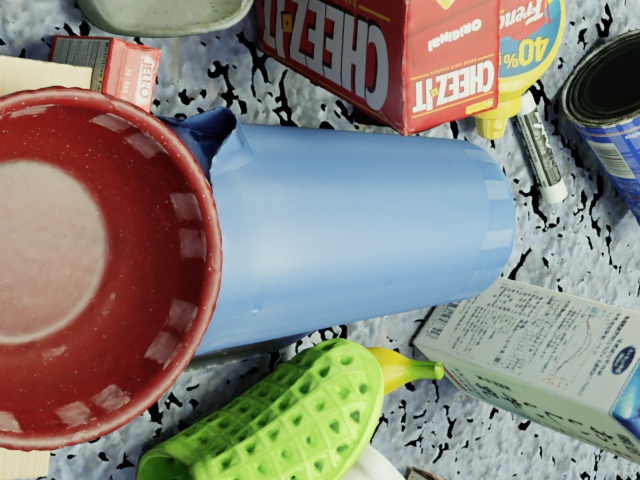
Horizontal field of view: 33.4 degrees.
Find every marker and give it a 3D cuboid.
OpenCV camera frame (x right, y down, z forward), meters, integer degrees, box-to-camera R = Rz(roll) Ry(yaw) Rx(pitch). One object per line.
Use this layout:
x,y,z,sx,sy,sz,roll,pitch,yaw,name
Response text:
0.158,-0.082,0.797,0.020,0.020,0.121,-38,119,-23,marker

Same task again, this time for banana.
-0.007,0.137,0.699,0.197,0.070,0.037,-49,128,-6,banana

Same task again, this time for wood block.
-0.183,0.010,0.536,0.090,0.090,0.206,3,98,-35,wood block

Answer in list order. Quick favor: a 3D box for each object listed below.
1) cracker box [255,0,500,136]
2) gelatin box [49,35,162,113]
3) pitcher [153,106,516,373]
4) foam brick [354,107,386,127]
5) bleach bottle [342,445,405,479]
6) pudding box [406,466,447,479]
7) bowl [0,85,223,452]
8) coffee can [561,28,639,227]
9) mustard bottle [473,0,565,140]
0.020,-0.183,0.563,0.072,0.164,0.214,-19,124,-24,cracker box
-0.119,-0.069,0.563,0.030,0.089,0.073,8,95,-35,gelatin box
-0.004,0.001,0.647,0.242,0.149,0.145,-4,87,-37,pitcher
0.051,-0.116,0.695,0.051,0.053,0.078,-21,110,-30,foam brick
-0.032,0.253,0.711,0.250,0.068,0.102,-48,122,-15,bleach bottle
0.086,0.237,0.802,0.089,0.039,0.113,27,84,-35,pudding box
-0.126,0.010,0.485,0.161,0.055,0.162,-8,104,-34,bowl
0.263,-0.078,0.819,0.102,0.103,0.140,-52,123,-14,coffee can
0.117,-0.157,0.714,0.096,0.058,0.192,-13,122,-16,mustard bottle
